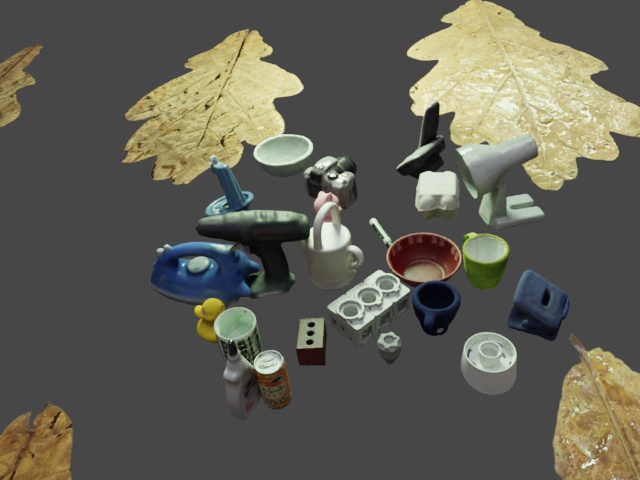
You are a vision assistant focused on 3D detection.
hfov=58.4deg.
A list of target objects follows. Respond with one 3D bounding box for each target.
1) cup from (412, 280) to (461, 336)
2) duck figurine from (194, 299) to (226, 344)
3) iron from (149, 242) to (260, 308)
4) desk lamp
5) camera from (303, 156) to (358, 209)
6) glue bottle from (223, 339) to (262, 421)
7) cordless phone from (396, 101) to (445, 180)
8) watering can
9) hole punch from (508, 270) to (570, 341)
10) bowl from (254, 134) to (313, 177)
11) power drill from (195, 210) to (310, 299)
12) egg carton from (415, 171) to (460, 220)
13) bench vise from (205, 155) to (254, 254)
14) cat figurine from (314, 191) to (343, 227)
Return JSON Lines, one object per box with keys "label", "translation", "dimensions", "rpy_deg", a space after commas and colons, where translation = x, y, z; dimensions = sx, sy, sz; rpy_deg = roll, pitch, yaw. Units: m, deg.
{"label": "cup", "translation": [0.219, 0.149, 1.098], "dimensions": [0.091, 0.095, 0.118], "rpy_deg": [8, 42, 18]}
{"label": "duck figurine", "translation": [-0.206, 0.156, 1.161], "dimensions": [0.104, 0.086, 0.077], "rpy_deg": [2, 40, 12]}
{"label": "iron", "translation": [-0.270, 0.057, 1.247], "dimensions": [0.258, 0.142, 0.118], "rpy_deg": [1, 40, 10]}
{"label": "desk lamp", "translation": [0.414, -0.137, 1.320], "dimensions": [0.203, 0.214, 0.117], "rpy_deg": [-11, 40, -5]}
{"label": "camera", "translation": [0.046, -0.169, 1.503], "dimensions": [0.142, 0.101, 0.137], "rpy_deg": [25, 49, 33]}
{"label": "glue bottle", "translation": [-0.139, 0.233, 0.990], "dimensions": [0.037, 0.173, 0.078], "rpy_deg": [11, 43, 21]}
{"label": "cordless phone", "translation": [0.270, -0.266, 1.520], "dimensions": [0.093, 0.185, 0.148], "rpy_deg": [22, 48, 31]}
{"label": "watering can", "translation": [0.010, 0.006, 1.224], "dimensions": [0.172, 0.194, 0.101], "rpy_deg": [2, 40, 11]}
{"label": "hole punch", "translation": [0.424, 0.122, 1.102], "dimensions": [0.100, 0.091, 0.109], "rpy_deg": [15, 45, 25]}
{"label": "bowl", "translation": [-0.099, -0.227, 1.615], "dimensions": [0.167, 0.075, 0.167], "rpy_deg": [-4, 40, 4]}
{"label": "power drill", "translation": [-0.129, 0.023, 1.213], "dimensions": [0.229, 0.209, 0.075], "rpy_deg": [-11, 40, -5]}
{"label": "egg carton", "translation": [0.292, -0.114, 1.424], "dimensions": [0.107, 0.069, 0.150], "rpy_deg": [1, 40, 10]}
{"label": "bench vise", "translation": [-0.187, -0.090, 1.350], "dimensions": [0.206, 0.220, 0.122], "rpy_deg": [16, 45, 26]}
{"label": "cat figurine", "translation": [0.016, -0.056, 1.358], "dimensions": [0.067, 0.118, 0.128], "rpy_deg": [1, 40, 10]}
